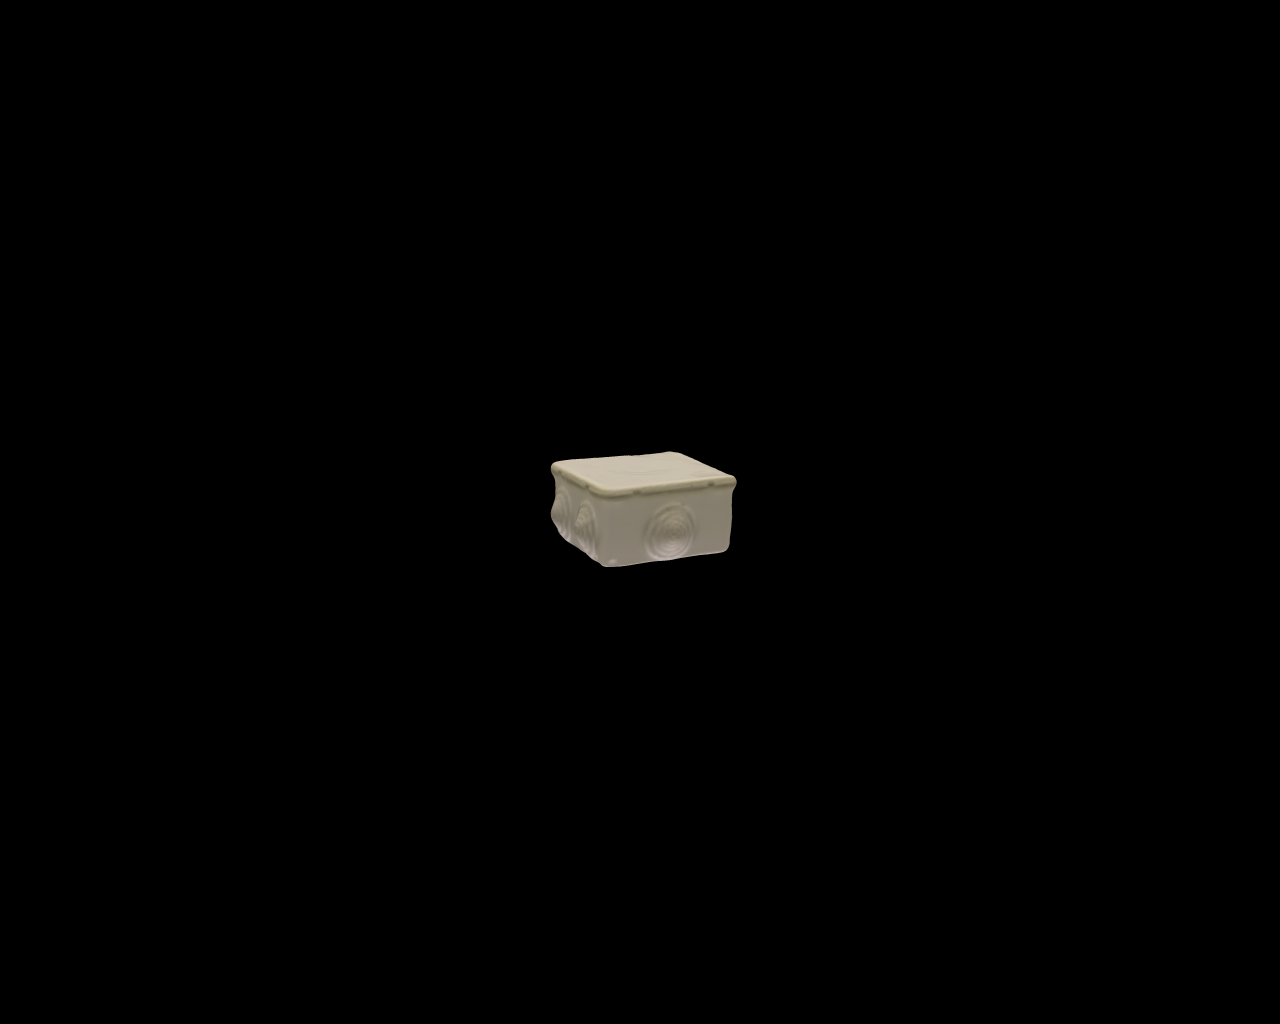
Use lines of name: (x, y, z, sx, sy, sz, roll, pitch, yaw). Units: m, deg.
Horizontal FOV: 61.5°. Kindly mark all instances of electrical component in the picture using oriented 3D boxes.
electrical component: (0.001, -0.003, 0.650, 0.100, 0.048, 0.100, -6, 15, -23)
